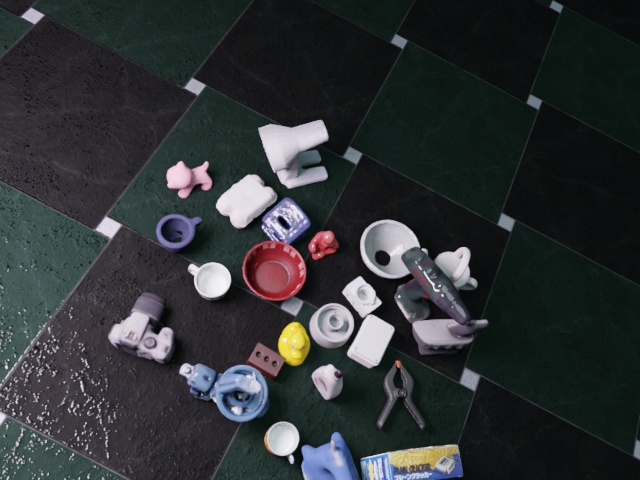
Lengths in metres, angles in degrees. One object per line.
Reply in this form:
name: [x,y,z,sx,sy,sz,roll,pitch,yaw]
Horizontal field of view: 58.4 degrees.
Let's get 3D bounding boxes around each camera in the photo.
camera: [-0.392,0.195,1.313,0.143,0.100,0.137,21,63,-4]

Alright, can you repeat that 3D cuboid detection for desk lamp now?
desk lamp: [-0.067,-0.234,1.520,0.203,0.213,0.118,-16,71,-19]

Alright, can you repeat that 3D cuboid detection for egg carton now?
egg carton: [-0.193,-0.103,1.511,0.107,0.069,0.150,43,64,7]

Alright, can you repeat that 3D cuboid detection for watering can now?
watering can: [0.329,0.081,1.485,0.173,0.194,0.101,5,65,-11]

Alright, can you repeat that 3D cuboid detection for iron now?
iron: [0.054,0.554,1.238,0.119,0.141,0.258,-17,71,-20]

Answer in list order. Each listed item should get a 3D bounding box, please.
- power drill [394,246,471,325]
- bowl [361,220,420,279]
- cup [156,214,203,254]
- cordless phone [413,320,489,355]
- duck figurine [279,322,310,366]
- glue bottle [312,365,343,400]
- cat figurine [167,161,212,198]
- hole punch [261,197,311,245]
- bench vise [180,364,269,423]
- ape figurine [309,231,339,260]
power drill: [0.270,0.136,1.439,0.076,0.208,0.229,-27,75,-22]
bowl: [0.180,0.034,1.537,0.167,0.074,0.167,5,65,-11]
cup: [-0.345,-0.012,1.420,0.118,0.095,0.091,-32,77,-24]
cordless phone: [0.324,0.223,1.426,0.148,0.185,0.094,-3,67,-15]
duck figurine: [-0.057,0.245,1.380,0.077,0.086,0.104,7,65,-10]
glue bottle: [0.026,0.320,1.318,0.037,0.173,0.078,-31,76,-23]
cat figurine: [-0.341,-0.166,1.477,0.128,0.117,0.067,-27,75,-22]
hole punch: [-0.089,-0.039,1.496,0.101,0.091,0.108,-38,79,-25]
bench vise: [-0.203,0.325,1.234,0.207,0.219,0.121,7,65,-10]
ape figurine: [0.014,0.005,1.500,0.078,0.092,0.076,14,64,-7]
